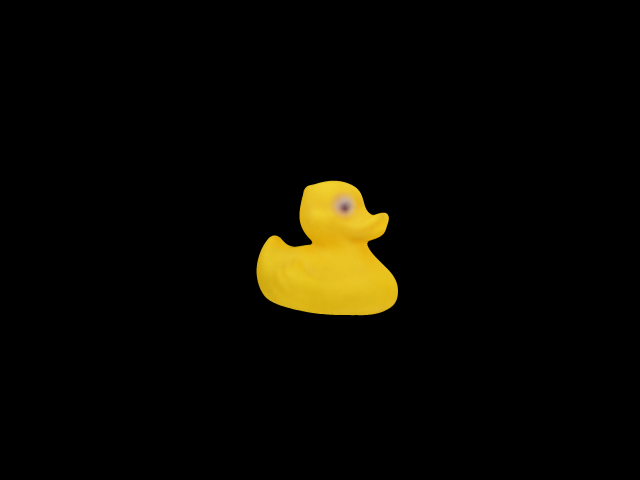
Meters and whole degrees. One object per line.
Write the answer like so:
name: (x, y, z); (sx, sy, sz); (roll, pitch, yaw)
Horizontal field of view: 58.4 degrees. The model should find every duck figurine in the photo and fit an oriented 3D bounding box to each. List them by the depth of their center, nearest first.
duck figurine: (0.004, 0.001, 0.400); (0.104, 0.086, 0.078); (5, 11, 28)
